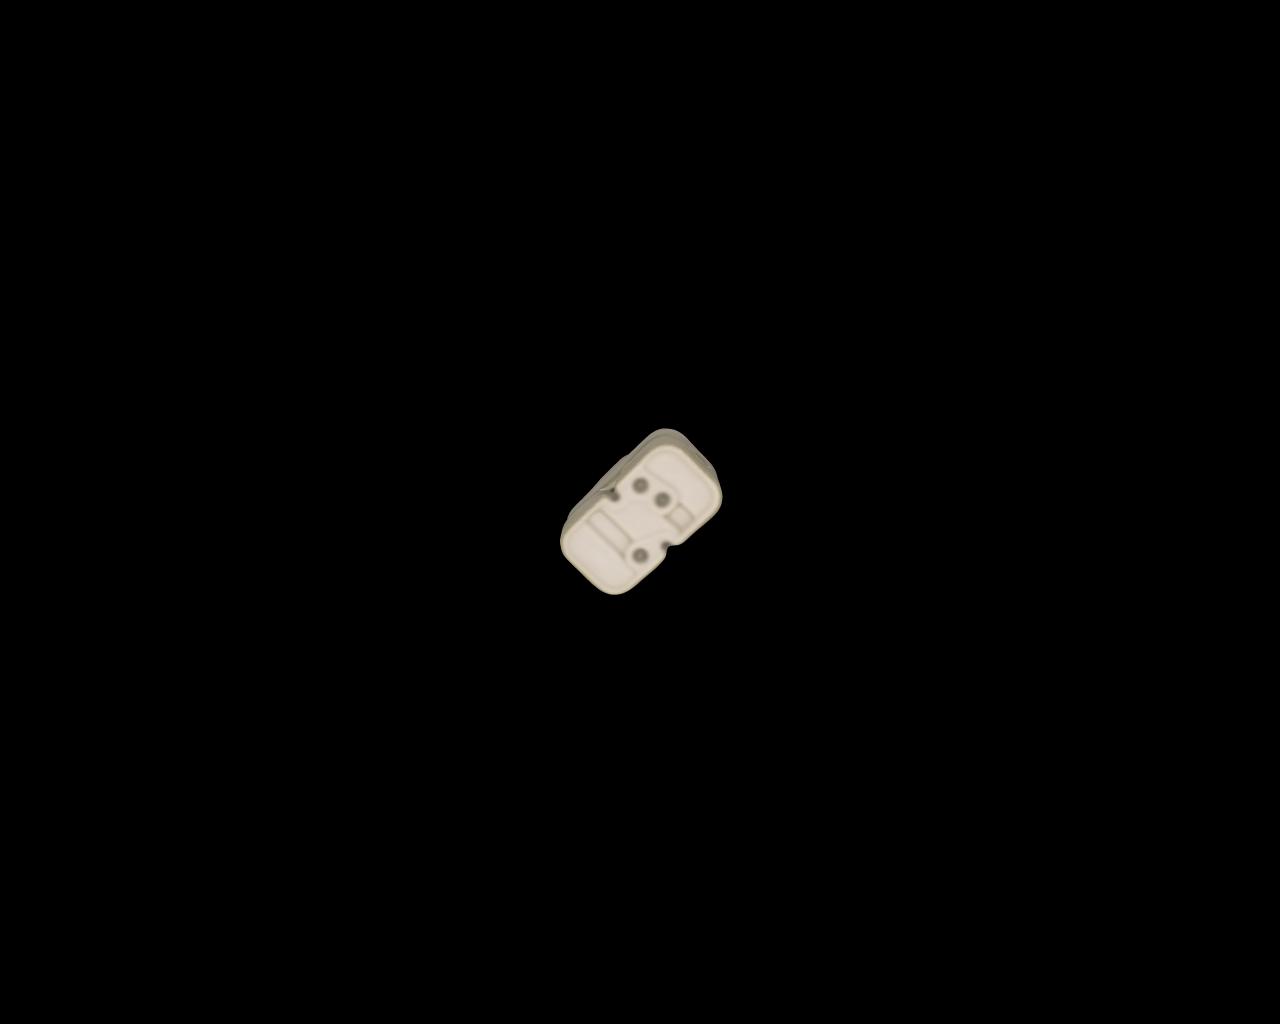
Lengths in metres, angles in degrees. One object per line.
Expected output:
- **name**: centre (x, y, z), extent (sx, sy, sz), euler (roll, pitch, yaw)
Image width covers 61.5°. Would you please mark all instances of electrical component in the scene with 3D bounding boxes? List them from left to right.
- **electrical component**: centre (0.001, -0.003, 0.650), extent (0.095, 0.053, 0.059), euler (-43, 12, 11)
